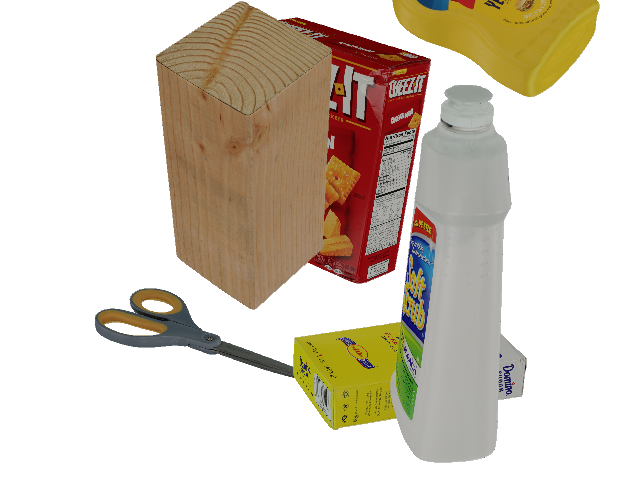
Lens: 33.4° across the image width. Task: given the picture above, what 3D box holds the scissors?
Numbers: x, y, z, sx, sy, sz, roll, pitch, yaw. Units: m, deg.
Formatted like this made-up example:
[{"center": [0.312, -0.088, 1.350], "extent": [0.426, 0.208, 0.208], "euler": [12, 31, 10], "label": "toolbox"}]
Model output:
[{"center": [-0.105, 0.083, 0.981], "extent": [0.202, 0.016, 0.096], "euler": [9, 29, 4], "label": "scissors"}]

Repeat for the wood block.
[{"center": [-0.055, -0.058, 0.801], "extent": [0.090, 0.206, 0.090], "euler": [33, 55, 24], "label": "wood block"}]

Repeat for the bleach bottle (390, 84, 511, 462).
[{"center": [0.086, 0.019, 0.692], "extent": [0.068, 0.251, 0.102], "euler": [-3, 30, -5], "label": "bleach bottle"}]

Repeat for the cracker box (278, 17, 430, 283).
[{"center": [0.004, -0.086, 1.013], "extent": [0.164, 0.214, 0.071], "euler": [24, 29, 33], "label": "cracker box"}]

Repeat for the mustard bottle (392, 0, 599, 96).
[{"center": [0.116, -0.192, 0.847], "extent": [0.192, 0.096, 0.058], "euler": [34, -23, 25], "label": "mustard bottle"}]

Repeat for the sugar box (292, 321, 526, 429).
[{"center": [0.074, 0.106, 0.903], "extent": [0.176, 0.048, 0.093], "euler": [-9, 26, -19], "label": "sugar box"}]
